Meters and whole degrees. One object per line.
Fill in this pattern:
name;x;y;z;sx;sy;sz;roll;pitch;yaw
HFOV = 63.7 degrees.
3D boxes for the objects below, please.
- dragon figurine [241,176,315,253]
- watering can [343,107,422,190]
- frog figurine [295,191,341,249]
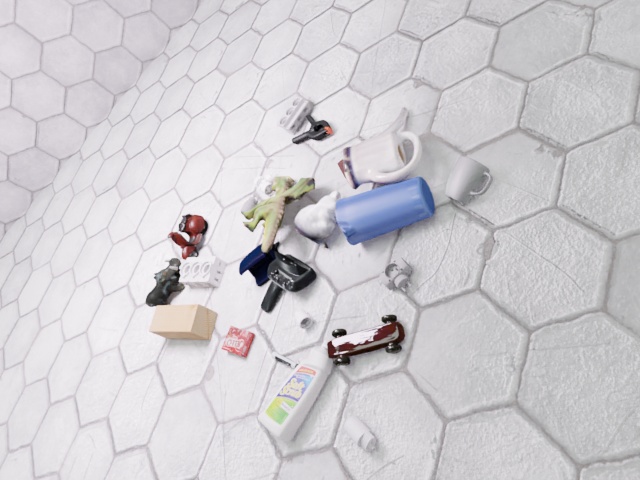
dragon figurine;-0.111;-0.109;1.567;0.242;0.121;0.416;-44;26;4
watering can;0.173;-0.257;1.456;0.223;0.102;0.356;-16;37;16
frog figurine;0.005;-0.075;1.493;0.159;0.122;0.139;-62;24;6
